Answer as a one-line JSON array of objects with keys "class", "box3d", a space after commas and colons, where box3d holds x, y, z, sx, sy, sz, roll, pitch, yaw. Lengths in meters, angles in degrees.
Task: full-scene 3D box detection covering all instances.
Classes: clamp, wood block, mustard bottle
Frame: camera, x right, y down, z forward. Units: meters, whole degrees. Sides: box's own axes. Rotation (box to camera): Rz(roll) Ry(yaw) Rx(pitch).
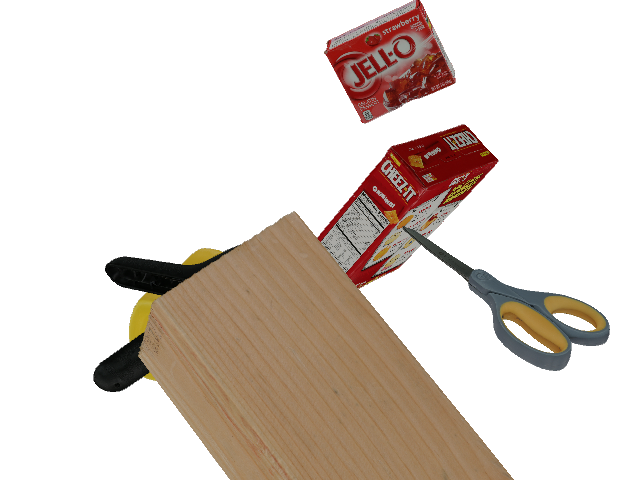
[{"class": "clamp", "box3d": [-0.080, 0.048, 0.737, 0.172, 0.120, 0.039, -10, -42, 15]}, {"class": "wood block", "box3d": [0.008, 0.102, 0.533, 0.090, 0.206, 0.090, -34, -12, -25]}, {"class": "mustard bottle", "box3d": [-0.127, 0.062, 1.117, 0.058, 0.096, 0.191, 11, 29, 20]}]

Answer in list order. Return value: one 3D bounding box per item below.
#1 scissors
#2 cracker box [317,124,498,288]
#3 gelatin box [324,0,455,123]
[{"class": "scissors", "box3d": [0.146, 0.035, 0.826, 0.096, 0.016, 0.202, -4, 31, -20]}, {"class": "cracker box", "box3d": [0.086, -0.032, 1.251, 0.163, 0.072, 0.214, -23, -22, -50]}, {"class": "gelatin box", "box3d": [0.058, -0.149, 0.893, 0.089, 0.073, 0.030, -22, 26, 18]}]
